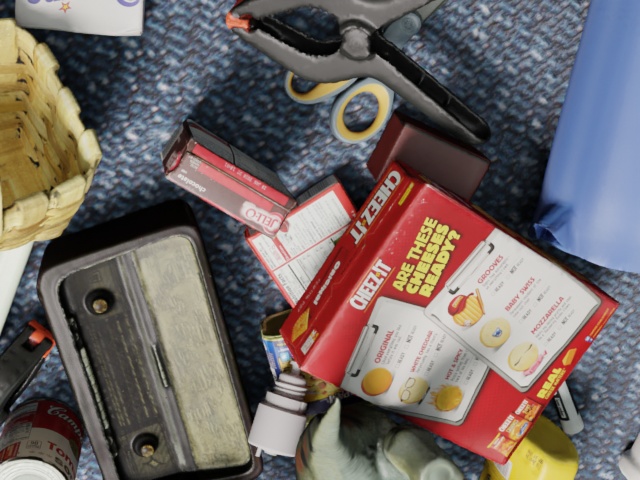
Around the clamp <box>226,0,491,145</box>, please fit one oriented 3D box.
[{"bbox_3d":[0.036,-0.158,0.766,0.210,0.036,0.165,16,134,8],"label":"clamp"}]

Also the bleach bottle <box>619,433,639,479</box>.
[{"bbox_3d":[0.358,0.111,0.930,0.102,0.068,0.251,17,103,-12],"label":"bleach bottle"}]

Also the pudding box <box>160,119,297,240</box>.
[{"bbox_3d":[-0.070,-0.047,0.795,0.090,0.113,0.039,31,98,-16],"label":"pudding box"}]

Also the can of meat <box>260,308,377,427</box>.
[{"bbox_3d":[0.007,0.098,0.883,0.102,0.057,0.084,-16,108,-2],"label":"can of meat"}]

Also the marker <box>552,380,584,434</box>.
[{"bbox_3d":[0.205,0.116,0.934,0.020,0.020,0.121,-23,109,1],"label":"marker"}]

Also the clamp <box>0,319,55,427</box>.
[{"bbox_3d":[-0.270,0.141,0.835,0.039,0.120,0.171,33,97,-7],"label":"clamp"}]

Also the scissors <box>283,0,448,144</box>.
[{"bbox_3d":[0.070,-0.147,0.830,0.202,0.016,0.096,-26,107,3],"label":"scissors"}]

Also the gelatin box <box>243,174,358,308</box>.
[{"bbox_3d":[-0.006,0.001,0.864,0.089,0.030,0.073,-32,111,3],"label":"gelatin box"}]

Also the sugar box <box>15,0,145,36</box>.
[{"bbox_3d":[-0.167,-0.237,0.756,0.093,0.048,0.176,2,107,-8],"label":"sugar box"}]

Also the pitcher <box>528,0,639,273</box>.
[{"bbox_3d":[0.256,-0.101,0.819,0.145,0.149,0.243,12,104,11],"label":"pitcher"}]

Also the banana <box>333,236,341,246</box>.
[{"bbox_3d":[0.102,0.015,0.872,0.197,0.037,0.070,28,101,-25],"label":"banana"}]

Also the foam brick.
[{"bbox_3d":[0.085,-0.061,0.843,0.078,0.053,0.051,23,104,-13],"label":"foam brick"}]

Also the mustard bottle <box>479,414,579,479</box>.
[{"bbox_3d":[0.161,0.250,0.931,0.058,0.096,0.192,13,106,-18],"label":"mustard bottle"}]

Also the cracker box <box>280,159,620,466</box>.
[{"bbox_3d":[0.101,0.059,0.824,0.213,0.072,0.164,29,100,-27],"label":"cracker box"}]

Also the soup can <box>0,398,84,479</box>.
[{"bbox_3d":[-0.228,0.180,0.857,0.068,0.102,0.068,-2,108,-6],"label":"soup can"}]
